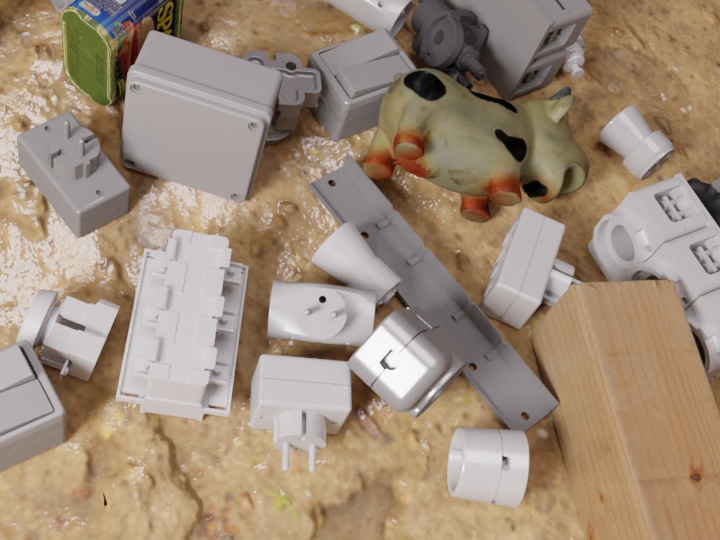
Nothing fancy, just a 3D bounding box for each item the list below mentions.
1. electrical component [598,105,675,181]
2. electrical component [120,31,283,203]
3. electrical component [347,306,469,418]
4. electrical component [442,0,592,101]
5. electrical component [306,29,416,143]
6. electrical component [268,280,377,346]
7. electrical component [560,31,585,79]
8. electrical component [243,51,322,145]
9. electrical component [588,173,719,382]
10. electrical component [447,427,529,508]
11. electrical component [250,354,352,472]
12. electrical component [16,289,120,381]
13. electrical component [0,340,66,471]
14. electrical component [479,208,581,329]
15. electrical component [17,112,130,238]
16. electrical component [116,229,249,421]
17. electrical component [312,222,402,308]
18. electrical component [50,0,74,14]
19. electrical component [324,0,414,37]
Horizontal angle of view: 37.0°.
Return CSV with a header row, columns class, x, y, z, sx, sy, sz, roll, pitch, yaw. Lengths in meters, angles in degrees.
class,x,y,z,sx,sy,sz,roll,pitch,yaw
electrical component,0.250,-0.114,0.970,0.045,0.045,0.055,-32,73,-28
electrical component,-0.124,-0.116,0.832,0.109,0.108,0.056,17,55,-5
electrical component,0.038,0.066,0.777,0.059,0.095,0.053,43,100,11
electrical component,0.124,-0.263,0.987,0.060,0.105,0.186,-24,69,-26
electrical component,0.007,-0.163,0.922,0.096,0.061,0.061,-24,69,-26
electrical component,-0.028,0.032,0.782,0.077,0.079,0.043,6,87,0
electrical component,0.193,-0.215,1.016,0.040,0.040,0.078,-7,63,-19
electrical component,-0.076,-0.141,0.889,0.078,0.057,0.058,2,60,-15
electrical component,0.257,0.012,0.871,0.062,0.089,0.150,-19,67,-24
electrical component,0.091,0.140,0.772,0.047,0.055,0.055,8,59,-7
electrical component,-0.043,0.106,0.760,0.066,0.047,0.076,6,59,-12
electrical component,-0.206,0.043,0.754,0.055,0.048,0.066,23,57,-10
electrical component,-0.248,0.096,0.701,0.096,0.061,0.061,-24,69,-26
electrical component,0.149,0.006,0.870,0.076,0.047,0.083,24,57,0
electrical component,-0.215,-0.082,0.806,0.047,0.075,0.083,-33,73,-29
electrical component,-0.124,0.037,0.768,0.079,0.063,0.121,10,59,-9
electrical component,0.000,0.000,0.838,0.065,0.044,0.044,45,59,7
electrical component,-0.221,-0.278,0.874,0.062,0.150,0.089,-26,70,-28
electrical component,0.015,-0.260,0.992,0.077,0.044,0.079,34,57,6
